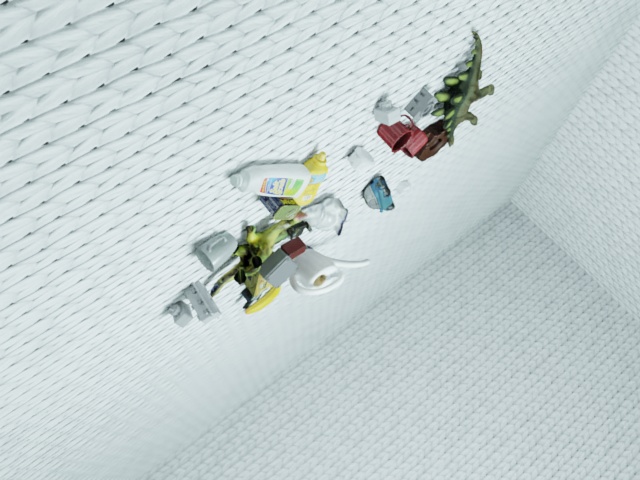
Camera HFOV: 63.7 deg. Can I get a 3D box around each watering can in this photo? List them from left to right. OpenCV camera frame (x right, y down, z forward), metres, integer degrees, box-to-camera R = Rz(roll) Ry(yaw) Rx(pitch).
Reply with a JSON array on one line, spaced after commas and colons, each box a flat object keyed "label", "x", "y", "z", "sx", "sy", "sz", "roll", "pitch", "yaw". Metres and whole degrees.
[{"label": "watering can", "x": 0.011, "y": 0.102, "z": 1.959, "sx": 0.351, "sy": 0.227, "sz": 0.101, "roll": -24, "pitch": 137, "yaw": -39}]

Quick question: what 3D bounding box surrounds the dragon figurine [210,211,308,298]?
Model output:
[{"label": "dragon figurine", "x": -0.186, "y": 0.034, "z": 1.649, "sx": 0.403, "sy": 0.123, "sz": 0.245, "roll": -42, "pitch": 171, "yaw": 33}]

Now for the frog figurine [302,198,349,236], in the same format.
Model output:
[{"label": "frog figurine", "x": 0.005, "y": -0.088, "z": 1.758, "sx": 0.159, "sy": 0.125, "sz": 0.134, "roll": 10, "pitch": 148, "yaw": -17}]
